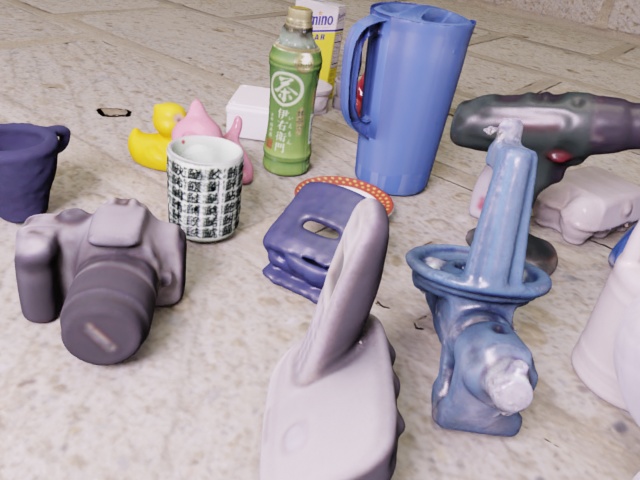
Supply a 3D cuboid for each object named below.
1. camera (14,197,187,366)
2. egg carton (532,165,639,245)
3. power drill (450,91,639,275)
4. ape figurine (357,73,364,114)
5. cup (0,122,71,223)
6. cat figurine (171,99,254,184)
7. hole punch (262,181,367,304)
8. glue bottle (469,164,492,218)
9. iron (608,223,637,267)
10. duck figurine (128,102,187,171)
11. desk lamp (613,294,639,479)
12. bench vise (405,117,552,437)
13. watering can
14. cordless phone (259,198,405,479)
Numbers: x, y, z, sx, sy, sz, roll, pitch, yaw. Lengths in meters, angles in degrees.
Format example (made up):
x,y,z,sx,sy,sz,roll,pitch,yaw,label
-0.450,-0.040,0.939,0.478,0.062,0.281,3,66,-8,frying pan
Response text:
x,y,z,sx,sy,sz,roll,pitch,yaw,label
-0.189,0.031,0.484,0.143,0.101,0.136,2,32,-10,camera
0.363,-0.048,0.771,0.151,0.069,0.107,-13,37,-31,egg carton
0.252,-0.069,0.646,0.229,0.208,0.076,17,32,15,power drill
0.085,-0.263,1.036,0.078,0.092,0.076,-3,33,-17,ape figurine
-0.322,-0.074,0.630,0.091,0.095,0.118,20,33,20,cup
-0.140,-0.121,0.727,0.067,0.118,0.128,24,35,25,cat figurine
0.005,0.002,0.586,0.108,0.091,0.101,22,34,22,hole punch
0.246,-0.099,0.728,0.078,0.173,0.037,21,34,21,glue bottle
0.449,-0.031,0.694,0.118,0.141,0.259,27,36,28,iron
-0.210,-0.146,0.783,0.104,0.086,0.077,8,31,0,duck figurine
0.204,0.137,0.294,0.117,0.213,0.203,18,33,16,desk lamp
0.145,0.029,0.449,0.122,0.220,0.207,-2,33,-16,bench vise
0.294,0.050,0.475,0.101,0.194,0.173,8,31,0,watering can
0.013,0.076,0.376,0.094,0.185,0.147,4,31,-6,cordless phone
